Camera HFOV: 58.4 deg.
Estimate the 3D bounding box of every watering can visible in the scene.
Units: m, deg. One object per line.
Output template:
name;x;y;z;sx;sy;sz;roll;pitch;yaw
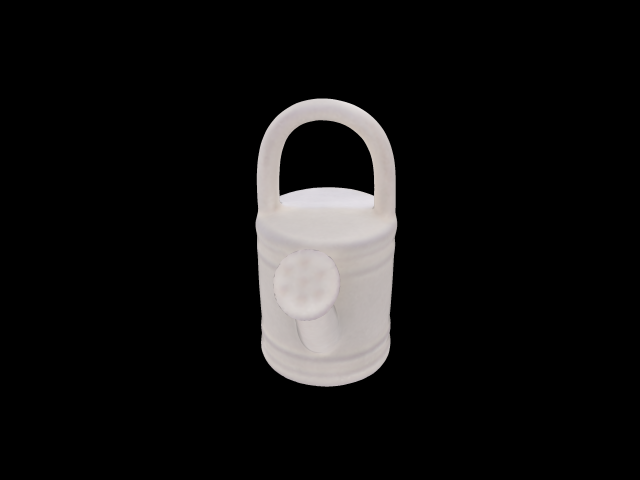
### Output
watering can;0.006;0.002;0.400;0.101;0.194;0.172;-7;28;-12
